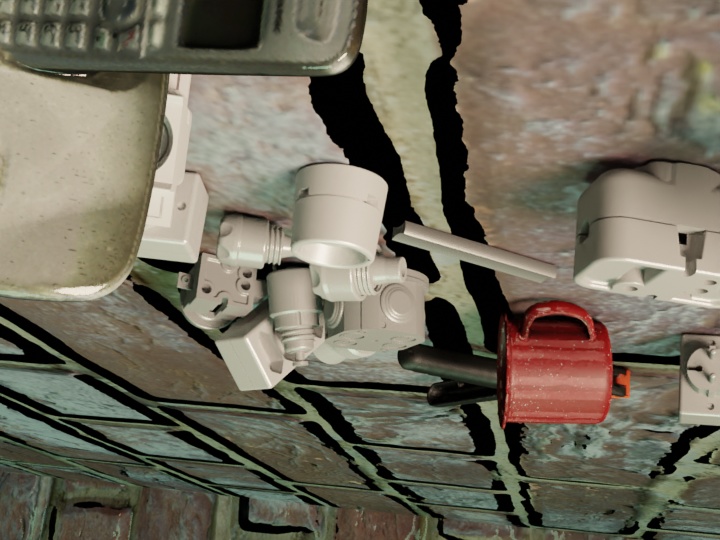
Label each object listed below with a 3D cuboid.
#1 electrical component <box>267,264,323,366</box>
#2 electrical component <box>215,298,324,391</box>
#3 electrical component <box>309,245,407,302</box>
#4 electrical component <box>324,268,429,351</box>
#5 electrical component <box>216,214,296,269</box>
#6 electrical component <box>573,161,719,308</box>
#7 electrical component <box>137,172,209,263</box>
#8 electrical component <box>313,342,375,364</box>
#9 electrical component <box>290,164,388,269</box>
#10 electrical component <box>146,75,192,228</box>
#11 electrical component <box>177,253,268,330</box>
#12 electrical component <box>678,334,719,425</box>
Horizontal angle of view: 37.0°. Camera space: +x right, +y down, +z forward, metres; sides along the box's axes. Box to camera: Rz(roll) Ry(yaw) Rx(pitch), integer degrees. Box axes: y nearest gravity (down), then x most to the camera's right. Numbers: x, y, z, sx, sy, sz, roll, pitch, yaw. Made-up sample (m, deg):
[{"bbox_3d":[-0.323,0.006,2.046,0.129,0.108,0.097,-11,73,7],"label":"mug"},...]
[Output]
[{"bbox_3d":[-0.048,0.033,0.807,0.040,0.078,0.040,-5,170,-1],"label":"electrical component"},{"bbox_3d":[-0.080,0.055,0.857,0.076,0.083,0.047,-10,112,43],"label":"electrical component"},{"bbox_3d":[0.000,0.000,0.732,0.062,0.043,0.043,0,161,19],"label":"electrical component"},{"bbox_3d":[0.011,0.028,0.791,0.080,0.051,0.080,0,163,0],"label":"electrical component"},{"bbox_3d":[-0.064,-0.017,0.718,0.061,0.035,0.035,7,163,-8],"label":"electrical component"},{"bbox_3d":[0.167,-0.019,0.578,0.095,0.059,0.053,9,162,-6],"label":"electrical component"},{"bbox_3d":[-0.132,-0.041,0.649,0.066,0.047,0.076,6,162,3],"label":"electrical component"},{"bbox_3d":[-0.011,0.054,0.902,0.045,0.045,0.055,18,159,-31],"label":"electrical component"},{"bbox_3d":[-0.014,-0.030,0.635,0.055,0.047,0.055,6,162,2],"label":"electrical component"},{"bbox_3d":[-0.108,-0.064,0.533,0.042,0.081,0.064,9,-175,-4],"label":"electrical component"},{"bbox_3d":[-0.111,0.018,0.830,0.066,0.048,0.055,14,154,-21],"label":"electrical component"},{"bbox_3d":[0.275,0.082,0.842,0.047,0.065,0.076,2,162,16],"label":"electrical component"}]
